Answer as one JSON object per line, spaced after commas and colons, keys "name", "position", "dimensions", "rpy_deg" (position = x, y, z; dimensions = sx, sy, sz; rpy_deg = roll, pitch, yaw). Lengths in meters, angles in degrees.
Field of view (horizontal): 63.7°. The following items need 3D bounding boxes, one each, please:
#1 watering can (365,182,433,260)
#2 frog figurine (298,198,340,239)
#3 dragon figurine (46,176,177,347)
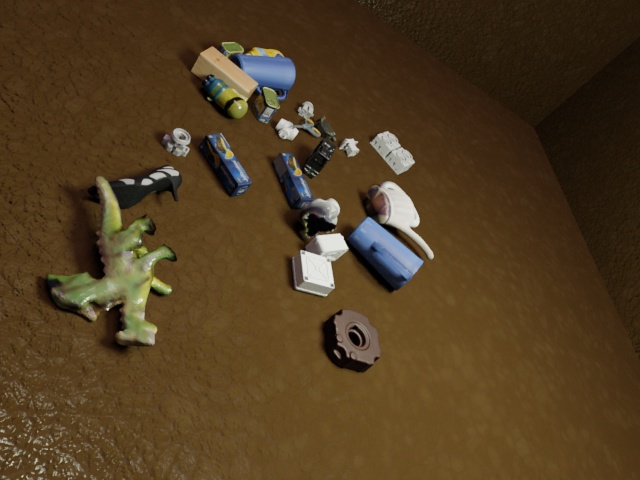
{"name": "watering can", "position": [0.292, -0.085, 1.904], "dimensions": [0.224, 0.355, 0.102], "rpy_deg": [6, -39, -37]}
{"name": "frog figurine", "position": [0.005, -0.082, 1.624], "dimensions": [0.135, 0.122, 0.162], "rpy_deg": [-41, 9, 28]}
{"name": "dragon figurine", "position": [-0.462, 0.056, 1.112], "dimensions": [0.246, 0.413, 0.120], "rpy_deg": [-32, -12, -43]}
